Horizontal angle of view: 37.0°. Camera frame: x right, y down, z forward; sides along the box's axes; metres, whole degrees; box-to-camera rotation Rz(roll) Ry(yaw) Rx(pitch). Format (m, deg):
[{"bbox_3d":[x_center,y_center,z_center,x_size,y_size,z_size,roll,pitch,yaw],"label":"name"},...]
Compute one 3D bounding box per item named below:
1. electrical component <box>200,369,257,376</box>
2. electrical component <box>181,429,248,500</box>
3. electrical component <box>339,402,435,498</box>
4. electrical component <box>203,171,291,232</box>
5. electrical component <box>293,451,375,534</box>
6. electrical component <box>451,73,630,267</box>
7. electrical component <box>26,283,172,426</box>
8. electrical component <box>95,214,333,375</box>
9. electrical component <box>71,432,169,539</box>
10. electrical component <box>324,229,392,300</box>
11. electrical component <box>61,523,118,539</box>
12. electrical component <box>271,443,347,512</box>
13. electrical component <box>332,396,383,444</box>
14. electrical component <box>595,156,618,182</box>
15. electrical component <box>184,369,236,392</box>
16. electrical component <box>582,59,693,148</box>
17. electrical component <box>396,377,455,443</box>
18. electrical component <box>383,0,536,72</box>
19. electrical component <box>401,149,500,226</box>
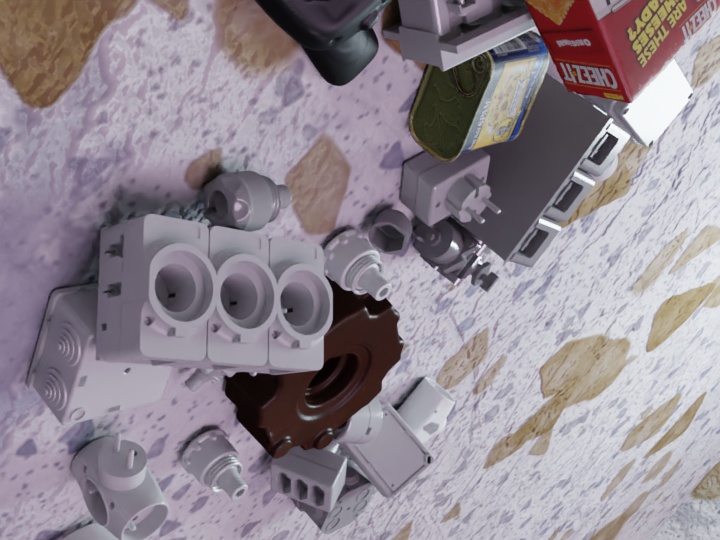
[{"bbox_3d":[-0.102,0.049,0.806,0.047,0.077,0.065,-34,148,-21],"label":"electrical component"},{"bbox_3d":[-0.123,0.174,0.943,0.048,0.062,0.048,-32,147,-24],"label":"electrical component"},{"bbox_3d":[0.022,0.183,1.121,0.062,0.096,0.061,-39,177,-13],"label":"electrical component"},{"bbox_3d":[-0.076,-0.049,0.756,0.062,0.043,0.043,-13,136,-46],"label":"electrical component"},{"bbox_3d":[-0.028,0.238,1.152,0.080,0.051,0.080,-32,147,-24],"label":"electrical component"},{"bbox_3d":[0.155,-0.088,0.955,0.150,0.089,0.062,-55,149,14],"label":"electrical component"},{"bbox_3d":[-0.174,0.056,0.751,0.100,0.048,0.099,-11,135,-46],"label":"electrical component"},{"bbox_3d":[-0.095,0.020,0.726,0.150,0.062,0.089,10,75,-43],"label":"electrical component"},{"bbox_3d":[-0.185,0.159,0.831,0.044,0.077,0.079,-22,141,-36],"label":"electrical component"},{"bbox_3d":[0.000,0.000,0.891,0.048,0.062,0.048,-32,147,-24],"label":"electrical component"},{"bbox_3d":[-0.228,0.265,0.918,0.099,0.064,0.099,-32,147,-24],"label":"electrical component"},{"bbox_3d":[-0.044,0.187,1.066,0.047,0.066,0.076,95,18,-47],"label":"electrical component"},{"bbox_3d":[-0.014,0.143,1.055,0.047,0.055,0.055,9,119,-51],"label":"electrical component"},{"bbox_3d":[0.230,-0.117,1.060,0.045,0.045,0.055,-44,150,-4],"label":"electrical component"},{"bbox_3d":[-0.115,0.073,0.862,0.061,0.035,0.035,-43,150,-2],"label":"electrical component"},{"bbox_3d":[0.263,-0.173,1.023,0.078,0.057,0.113,-52,150,9],"label":"electrical component"},{"bbox_3d":[0.072,0.164,1.198,0.077,0.043,0.079,-50,150,6],"label":"electrical component"},{"bbox_3d":[0.085,-0.195,0.763,0.121,0.079,0.063,-29,124,-27],"label":"electrical component"},{"bbox_3d":[0.084,-0.066,0.904,0.066,0.077,0.047,-30,146,-26],"label":"electrical component"}]
